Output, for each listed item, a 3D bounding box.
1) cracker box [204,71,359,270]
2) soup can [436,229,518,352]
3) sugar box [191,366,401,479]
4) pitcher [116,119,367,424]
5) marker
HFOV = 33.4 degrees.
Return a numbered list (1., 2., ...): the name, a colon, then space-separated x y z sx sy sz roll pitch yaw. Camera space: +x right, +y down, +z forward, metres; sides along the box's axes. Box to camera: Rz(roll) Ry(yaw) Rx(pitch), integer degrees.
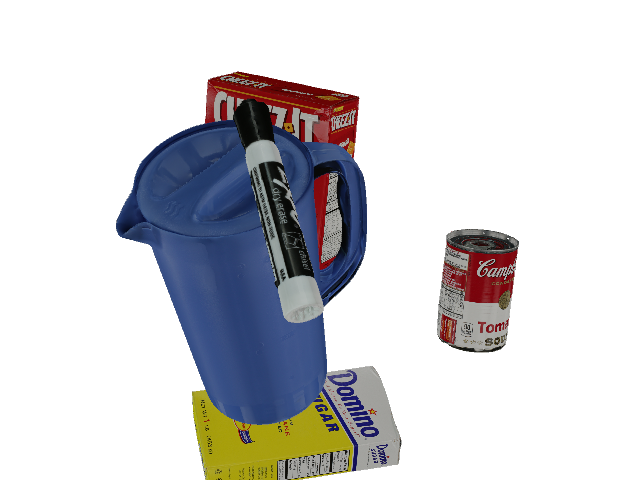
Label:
1. cracker box: -0.051 -0.069 1.206 0.164 0.214 0.072 15 23 26
2. soup can: 0.148 0.047 1.012 0.068 0.102 0.068 4 17 -1
3. sugar box: -0.023 0.170 0.969 0.176 0.048 0.093 -9 43 -9
4. pitcher: -0.049 0.031 0.851 0.149 0.243 0.144 12 47 20
5. marker: -0.022 -0.018 0.513 0.020 0.121 0.020 -12 -28 -7
